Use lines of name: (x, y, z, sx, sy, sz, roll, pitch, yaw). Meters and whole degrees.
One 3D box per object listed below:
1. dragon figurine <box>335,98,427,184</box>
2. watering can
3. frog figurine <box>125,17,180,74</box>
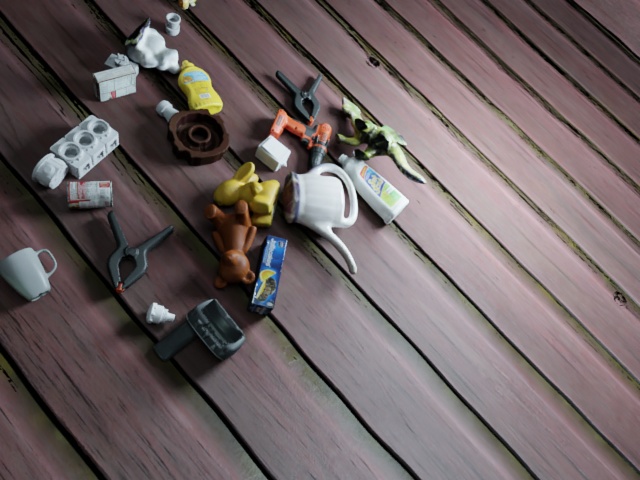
dragon figurine: (0.206, -0.319, 1.634, 0.413, 0.119, 0.246, 41, 37, 14)
watering can: (0.004, -0.073, 1.455, 0.224, 0.355, 0.102, 5, -28, -16)
frog figurine: (-0.499, -0.564, 1.558, 0.121, 0.141, 0.157, -28, -47, 21)
